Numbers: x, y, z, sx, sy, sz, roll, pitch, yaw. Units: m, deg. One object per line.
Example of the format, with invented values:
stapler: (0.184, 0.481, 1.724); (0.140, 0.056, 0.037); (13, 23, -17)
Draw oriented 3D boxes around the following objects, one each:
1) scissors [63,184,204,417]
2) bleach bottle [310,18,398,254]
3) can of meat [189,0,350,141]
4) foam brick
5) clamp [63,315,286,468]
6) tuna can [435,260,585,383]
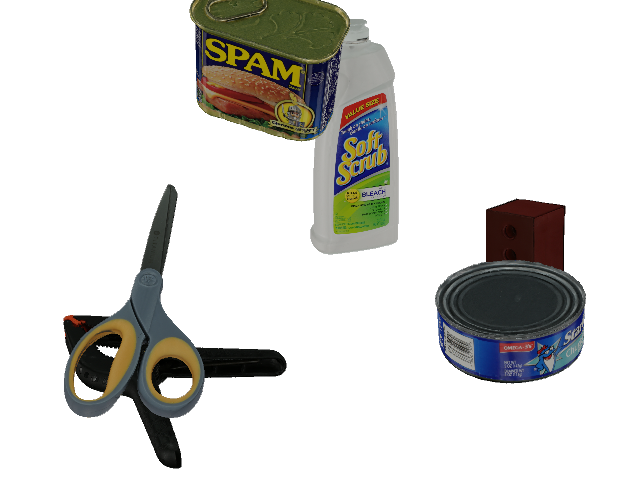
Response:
scissors: (-0.101, 0.042, 0.719); (0.096, 0.201, 0.016); (20, -42, 7)
bleach bottle: (0.033, -0.114, 1.166); (0.102, 0.251, 0.068); (-8, 25, -10)
can of meat: (-0.036, -0.121, 0.722); (0.102, 0.057, 0.084); (19, -36, 8)
foam brick: (0.182, 0.007, 0.949); (0.053, 0.078, 0.051); (12, 22, 42)
clamp: (-0.147, 0.114, 0.978); (0.210, 0.036, 0.164); (26, 39, 32)
tuna can: (0.111, 0.046, 0.623); (0.086, 0.034, 0.086); (-5, 27, 3)
